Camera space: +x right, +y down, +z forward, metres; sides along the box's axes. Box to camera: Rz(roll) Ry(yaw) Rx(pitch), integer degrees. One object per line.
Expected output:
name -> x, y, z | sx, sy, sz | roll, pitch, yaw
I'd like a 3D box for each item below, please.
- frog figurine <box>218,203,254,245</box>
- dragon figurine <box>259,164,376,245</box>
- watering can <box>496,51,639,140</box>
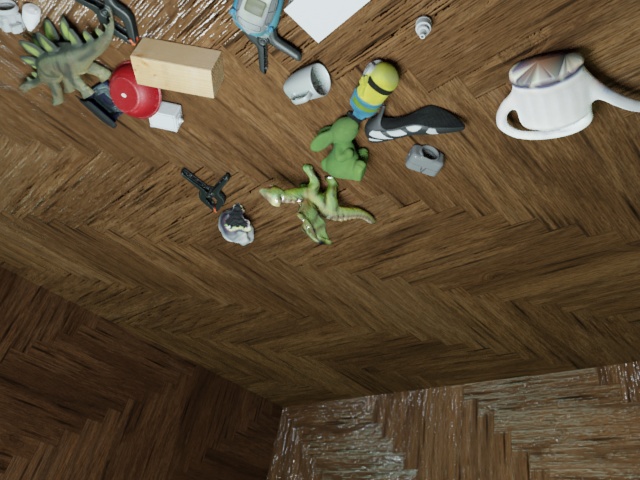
frog figurine -> -0.299, -0.036, 1.843 | 0.138, 0.124, 0.156 | 43, 157, 14
dragon figurine -> 0.005, -0.079, 1.577 | 0.408, 0.249, 0.120 | 28, 137, -17
watering can -> 0.570, -0.328, 1.163 | 0.346, 0.106, 0.220 | -8, 139, 28
